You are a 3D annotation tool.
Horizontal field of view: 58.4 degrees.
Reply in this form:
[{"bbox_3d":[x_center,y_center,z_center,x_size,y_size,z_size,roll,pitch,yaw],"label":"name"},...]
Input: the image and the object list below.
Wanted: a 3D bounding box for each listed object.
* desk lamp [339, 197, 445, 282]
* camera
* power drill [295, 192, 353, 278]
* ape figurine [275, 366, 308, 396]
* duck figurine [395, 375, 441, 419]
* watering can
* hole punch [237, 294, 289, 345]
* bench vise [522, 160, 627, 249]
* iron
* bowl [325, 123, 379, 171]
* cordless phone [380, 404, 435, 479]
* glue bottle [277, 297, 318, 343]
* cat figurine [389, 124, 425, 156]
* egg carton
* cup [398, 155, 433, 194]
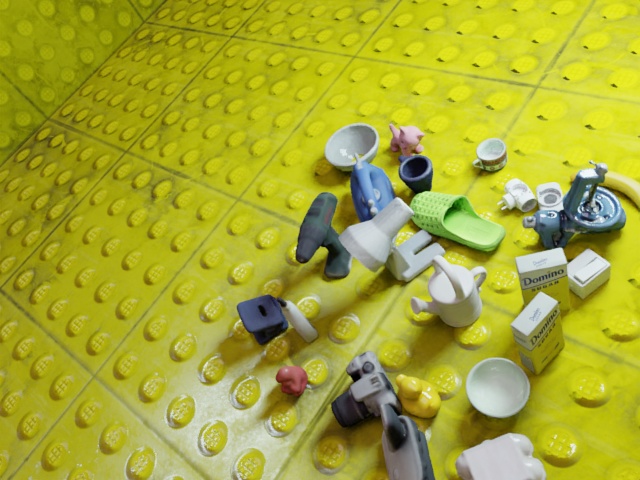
[{"bbox_3d":[0.168,0.005,1.359,0.203,0.214,0.117,-36,48,-2],"label":"desk lamp"},{"bbox_3d":[0.086,0.329,1.235,0.137,0.101,0.143,-30,48,3],"label":"camera"},{"bbox_3d":[0.013,0.005,1.438,0.075,0.209,0.229,-4,55,24],"label":"power drill"},{"bbox_3d":[-0.071,0.320,1.324,0.076,0.092,0.077,-37,48,-3],"label":"ape figurine"},{"bbox_3d":[0.200,0.320,1.196,0.077,0.086,0.104,-47,50,-12],"label":"duck figurine"},{"bbox_3d":[0.280,0.109,1.240,0.100,0.195,0.173,31,73,39],"label":"watering can"},{"bbox_3d":[-0.147,0.191,1.457,0.101,0.091,0.108,-34,48,0],"label":"hole punch"},{"bbox_3d":[0.545,-0.065,1.221,0.207,0.220,0.121,-28,49,5],"label":"bench vise"},{"bbox_3d":[0.138,-0.108,1.506,0.118,0.142,0.258,-22,49,11],"label":"iron"},{"bbox_3d":[0.102,-0.259,1.680,0.167,0.075,0.167,-13,52,17],"label":"bowl"},{"bbox_3d":[0.149,0.401,1.094,0.094,0.186,0.147,-22,49,10],"label":"cordless phone"},{"bbox_3d":[-0.063,0.180,1.369,0.037,0.174,0.078,-39,49,-4],"label":"glue bottle"},{"bbox_3d":[0.240,-0.288,1.605,0.067,0.118,0.127,-42,49,-7],"label":"cat figurine"},{"bbox_3d":[0.332,0.426,1.063,0.150,0.070,0.107,-26,49,7],"label":"egg carton"},{"bbox_3d":[0.255,-0.171,1.526,0.092,0.095,0.117,-39,49,-4],"label":"cup"}]
